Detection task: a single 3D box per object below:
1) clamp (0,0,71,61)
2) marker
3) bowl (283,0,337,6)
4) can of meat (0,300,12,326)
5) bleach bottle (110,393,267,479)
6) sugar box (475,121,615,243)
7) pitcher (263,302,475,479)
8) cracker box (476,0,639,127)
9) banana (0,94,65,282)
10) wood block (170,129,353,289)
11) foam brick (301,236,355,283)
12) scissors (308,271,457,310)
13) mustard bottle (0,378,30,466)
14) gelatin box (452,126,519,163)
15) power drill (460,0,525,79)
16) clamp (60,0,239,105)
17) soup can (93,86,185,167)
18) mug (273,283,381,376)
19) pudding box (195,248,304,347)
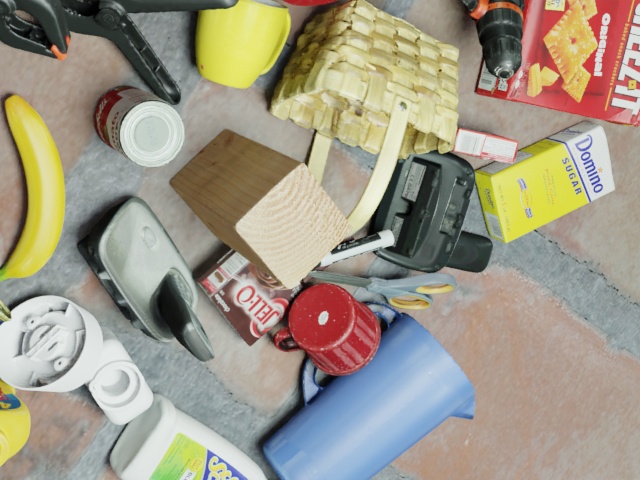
[{"bbox_3d":[-0.293,-0.234,0.985,0.171,0.120,0.039,30,51,-33],"label":"clamp"},{"bbox_3d":[0.026,0.013,1.187,0.121,0.020,0.020,-17,111,-22],"label":"marker"},{"bbox_3d":[0.001,-0.277,1.067,0.161,0.162,0.055,-10,83,-23],"label":"bowl"},{"bbox_3d":[-0.370,0.068,1.049,0.084,0.057,0.102,-43,111,-6],"label":"can of meat"},{"bbox_3d":[-0.114,0.275,1.231,0.250,0.068,0.102,35,88,-31],"label":"bleach bottle"},{"bbox_3d":[0.282,-0.074,1.330,0.176,0.048,0.093,-24,114,-16],"label":"sugar box"},{"bbox_3d":[0.048,0.200,1.259,0.242,0.149,0.145,-39,132,-7],"label":"pitcher"},{"bbox_3d":[0.307,-0.234,1.281,0.213,0.072,0.164,7,102,-28],"label":"cracker box"},{"bbox_3d":[-0.289,-0.044,1.070,0.069,0.037,0.198,4,103,-27],"label":"banana"},{"bbox_3d":[-0.065,-0.037,1.082,0.090,0.206,0.090,-44,118,-9],"label":"wood block"},{"bbox_3d":[-0.008,0.001,1.209,0.078,0.051,0.053,-37,117,-12],"label":"foam brick"},{"bbox_3d":[0.083,0.047,1.231,0.201,0.096,0.016,24,51,-49],"label":"scissors"},{"bbox_3d":[-0.330,0.172,1.023,0.096,0.192,0.058,0,105,-25],"label":"mustard bottle"},{"bbox_3d":[0.176,-0.115,1.252,0.089,0.073,0.030,8,101,-28],"label":"gelatin box"},{"bbox_3d":[0.140,-0.272,1.152,0.187,0.184,0.057,22,139,-26],"label":"power drill"},{"bbox_3d":[-0.190,-0.228,1.025,0.209,0.036,0.165,29,136,-20],"label":"clamp"},{"bbox_3d":[-0.181,-0.114,1.064,0.068,0.102,0.068,-7,108,-24],"label":"soup can"},{"bbox_3d":[0.002,0.101,1.210,0.117,0.093,0.081,-15,154,14],"label":"mug"},{"bbox_3d":[-0.074,0.054,1.181,0.090,0.039,0.113,-43,137,-10],"label":"pudding box"}]
